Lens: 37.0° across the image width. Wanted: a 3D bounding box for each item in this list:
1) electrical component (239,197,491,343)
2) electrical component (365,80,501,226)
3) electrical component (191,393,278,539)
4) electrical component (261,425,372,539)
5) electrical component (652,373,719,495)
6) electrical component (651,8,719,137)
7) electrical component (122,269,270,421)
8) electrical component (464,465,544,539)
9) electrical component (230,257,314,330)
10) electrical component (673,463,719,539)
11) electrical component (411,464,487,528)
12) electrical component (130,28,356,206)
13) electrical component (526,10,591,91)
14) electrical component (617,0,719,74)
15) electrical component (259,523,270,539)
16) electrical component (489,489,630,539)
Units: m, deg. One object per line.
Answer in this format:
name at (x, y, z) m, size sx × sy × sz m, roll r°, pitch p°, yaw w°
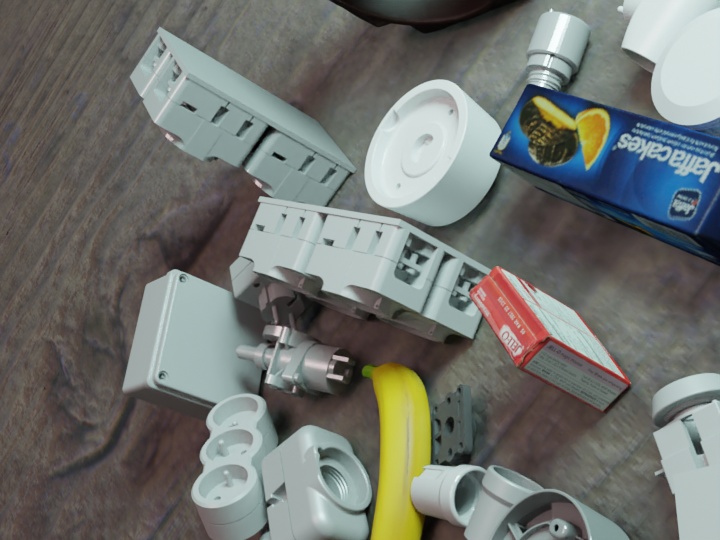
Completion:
electrical component at (0.000, 0.000, 0.822) m, size 0.186 × 0.105 × 0.060 m, roll 13°, pitch 79°, yaw 53°
electrical component at (0.062, -0.086, 0.837) m, size 0.108 × 0.060 × 0.108 m, roll -29°, pitch 48°, yaw 38°
electrical component at (-0.094, 0.169, 0.867) m, size 0.052 × 0.073 × 0.138 m, roll -12°, pitch 29°, yaw 7°
electrical component at (-0.031, 0.167, 0.800) m, size 0.059 × 0.054 × 0.095 m, roll -41°, pitch 41°, yaw 27°
electrical component at (0.189, 0.090, 0.587) m, size 0.066 × 0.048 × 0.055 m, roll -36°, pitch 52°, yaw 33°
electrical component at (0.226, -0.117, 0.664) m, size 0.080 × 0.051 × 0.080 m, roll -29°, pitch 49°, yaw 38°
electrical component at (-0.142, 0.071, 0.950) m, size 0.056 × 0.109 × 0.108 m, roll -21°, pitch 53°, yaw 46°
electrical component at (0.090, 0.152, 0.674) m, size 0.040 × 0.040 × 0.046 m, roll 29°, pitch 97°, yaw 54°
electrical component at (-0.069, 0.022, 0.927) m, size 0.047 × 0.066 × 0.076 m, roll -42°, pitch 41°, yaw 26°
electrical component at (0.243, 0.130, 0.481) m, size 0.186 × 0.060 × 0.105 m, roll -25°, pitch 50°, yaw 40°
electrical component at (0.061, 0.148, 0.712) m, size 0.046 × 0.040 × 0.040 m, roll -6°, pitch 64°, yaw 55°
electrical component at (-0.107, -0.129, 0.965) m, size 0.060 × 0.186 × 0.105 m, roll -53°, pitch 37°, yaw 14°
electrical component at (0.143, -0.154, 0.799) m, size 0.040 × 0.040 × 0.078 m, roll 10°, pitch 76°, yaw 53°
electrical component at (0.206, -0.177, 0.732) m, size 0.077 × 0.043 × 0.079 m, roll -57°, pitch 37°, yaw 8°
electrical component at (-0.059, 0.224, 0.811) m, size 0.040 × 0.040 × 0.078 m, roll -51°, pitch 37°, yaw 16°
electrical component at (0.109, 0.177, 0.613) m, size 0.099 × 0.064 × 0.099 m, roll -29°, pitch 48°, yaw 38°
